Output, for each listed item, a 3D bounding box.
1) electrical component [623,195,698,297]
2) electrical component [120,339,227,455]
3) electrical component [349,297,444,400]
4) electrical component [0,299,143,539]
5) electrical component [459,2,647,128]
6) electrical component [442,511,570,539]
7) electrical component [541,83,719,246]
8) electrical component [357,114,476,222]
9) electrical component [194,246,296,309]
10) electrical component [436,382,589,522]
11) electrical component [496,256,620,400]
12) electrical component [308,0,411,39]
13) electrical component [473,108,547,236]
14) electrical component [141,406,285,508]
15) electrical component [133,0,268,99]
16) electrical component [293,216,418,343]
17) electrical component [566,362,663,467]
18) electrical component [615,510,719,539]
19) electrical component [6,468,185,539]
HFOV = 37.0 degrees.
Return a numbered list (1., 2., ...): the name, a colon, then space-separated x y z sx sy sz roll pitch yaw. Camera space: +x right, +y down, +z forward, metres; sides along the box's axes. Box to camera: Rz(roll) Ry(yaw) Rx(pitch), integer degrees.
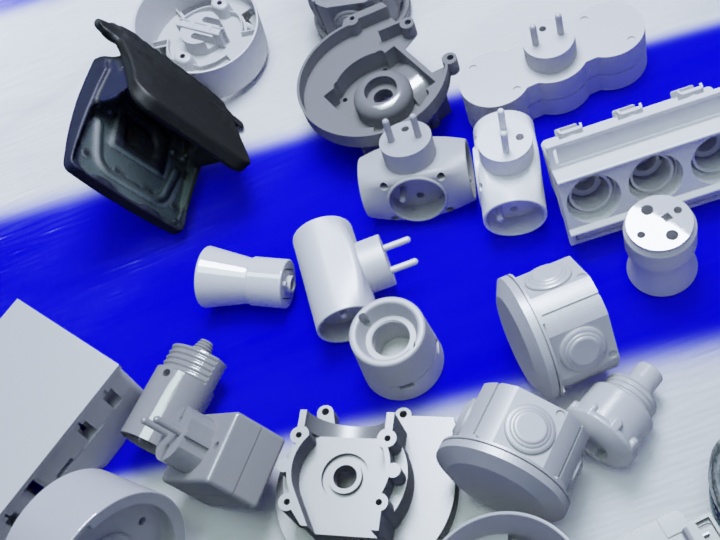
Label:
1. electrical component: 0.189 -0.015 0.676 0.045 0.055 0.045 -8 58 13
2. electrical component: -0.122 0.083 0.722 0.043 0.043 0.081 16 66 25
3. electrical component: 0.023 0.050 0.694 0.055 0.047 0.055 -8 58 13
4. electrical component: -0.243 0.127 0.723 0.105 0.060 0.186 27 71 29
5. electrical component: 0.136 -0.152 0.765 0.138 0.073 0.052 -23 56 3
6. electrical component: 0.079 0.187 0.583 0.099 0.064 0.099 -8 58 13
7. electrical component: 0.186 -0.074 0.706 0.121 0.078 0.063 -18 34 6
8. electrical component: 0.036 -0.076 0.747 0.077 0.079 0.044 -9 47 12
9. electrical component: -0.078 0.007 0.756 0.065 0.044 0.044 5 61 14
10. electrical component: 0.089 0.106 0.621 0.080 0.080 0.051 17 61 26
11. electrical component: 0.119 0.034 0.655 0.051 0.080 0.080 -22 56 -2
12. electrical component: -0.003 -0.219 0.862 0.080 0.051 0.080 -8 58 13
13. electrical component: 0.099 -0.076 0.727 0.044 0.079 0.077 -8 58 9
14. electrical component: -0.100 0.109 0.666 0.066 0.077 0.047 -14 47 54
15. electrical component: -0.127 -0.189 0.874 0.099 0.064 0.099 -8 58 13
16. electrical component: 0.000 0.000 0.733 0.079 0.044 0.077 -20 56 5
17. electrical component: 0.155 0.082 0.636 0.048 0.048 0.062 32 66 30
18. electrical component: 0.177 0.190 0.551 0.079 0.063 0.121 -26 56 1
19. electrical component: -0.165 0.172 0.646 0.060 0.108 0.108 20 67 33
